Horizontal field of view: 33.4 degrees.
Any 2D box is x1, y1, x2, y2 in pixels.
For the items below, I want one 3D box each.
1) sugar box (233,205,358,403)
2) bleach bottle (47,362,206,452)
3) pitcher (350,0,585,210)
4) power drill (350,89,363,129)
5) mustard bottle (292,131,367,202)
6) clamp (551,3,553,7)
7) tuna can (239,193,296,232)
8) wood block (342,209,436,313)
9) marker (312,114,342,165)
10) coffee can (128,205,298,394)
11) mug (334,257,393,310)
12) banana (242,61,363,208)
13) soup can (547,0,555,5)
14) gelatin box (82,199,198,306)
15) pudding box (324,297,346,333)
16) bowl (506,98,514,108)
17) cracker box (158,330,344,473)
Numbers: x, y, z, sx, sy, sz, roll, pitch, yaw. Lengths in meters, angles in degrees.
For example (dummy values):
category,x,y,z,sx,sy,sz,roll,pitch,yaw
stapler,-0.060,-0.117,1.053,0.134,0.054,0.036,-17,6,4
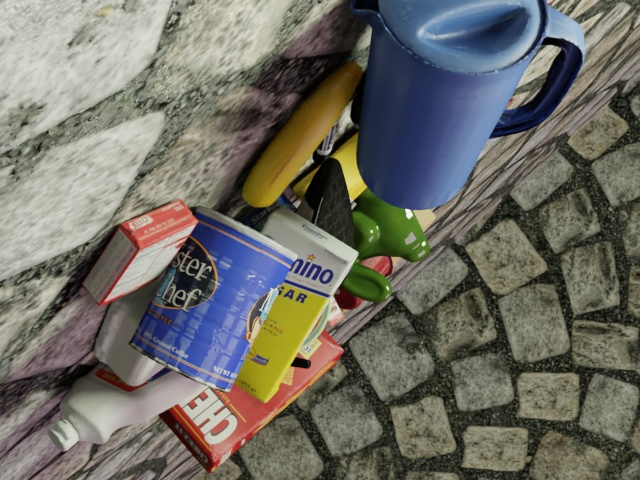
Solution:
category,x,y,z,sx,sy,sz,roll,pitch,yaw
sugar box,-0.046,0.064,1.056,0.176,0.093,0.048,-61,175,20
bleach bottle,-0.185,0.152,1.179,0.250,0.103,0.068,-36,147,-32
pitcher,0.108,-0.124,0.905,0.144,0.149,0.243,-35,161,-21
power drill,0.124,-0.182,1.079,0.185,0.057,0.187,-43,172,24
mustard bottle,0.057,-0.098,1.176,0.191,0.058,0.096,-42,171,1
clamp,0.226,-0.242,1.264,0.120,0.039,0.171,-29,175,14
tuna can,-0.061,-0.011,1.163,0.086,0.034,0.086,-40,169,-10
wood block,0.072,0.011,1.618,0.090,0.090,0.206,-33,166,-44
marker,0.006,-0.104,1.066,0.020,0.020,0.121,-40,170,-16
coffee can,-0.096,0.053,0.968,0.140,0.103,0.103,-64,171,-4
mug,0.034,0.042,1.510,0.117,0.093,0.081,10,-133,43
banana,-0.027,-0.086,0.982,0.198,0.037,0.069,-49,-171,43
soup can,0.200,-0.263,0.995,0.068,0.068,0.102,-42,170,0
gelatin box,-0.153,0.010,0.904,0.073,0.030,0.089,-29,164,-49
pudding box,-0.026,0.070,1.371,0.039,0.090,0.114,-36,-163,-21
bowl,0.177,-0.148,1.400,0.162,0.055,0.162,-43,180,-1
cracker box,-0.104,0.149,1.301,0.213,0.164,0.072,-38,168,-23
